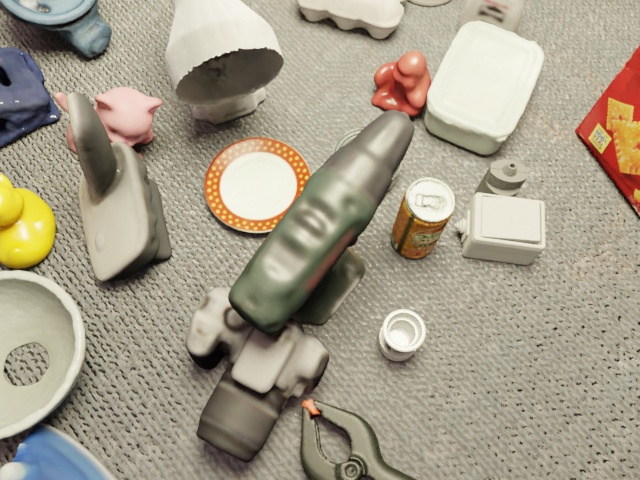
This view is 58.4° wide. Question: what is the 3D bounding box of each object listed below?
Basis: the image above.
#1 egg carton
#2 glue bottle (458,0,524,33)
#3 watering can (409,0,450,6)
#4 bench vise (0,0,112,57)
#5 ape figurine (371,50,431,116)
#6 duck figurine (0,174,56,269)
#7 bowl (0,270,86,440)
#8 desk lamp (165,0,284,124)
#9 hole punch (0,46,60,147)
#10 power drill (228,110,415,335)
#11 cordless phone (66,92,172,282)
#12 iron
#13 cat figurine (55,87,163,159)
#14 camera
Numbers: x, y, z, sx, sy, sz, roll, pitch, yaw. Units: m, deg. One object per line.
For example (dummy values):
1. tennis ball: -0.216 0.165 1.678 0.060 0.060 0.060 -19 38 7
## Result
1. egg carton: 0.047 -0.342 0.789 0.150 0.069 0.107 16 67 5
2. glue bottle: 0.232 -0.320 0.729 0.078 0.173 0.037 19 68 7
3. watering can: 0.151 -0.420 0.758 0.173 0.194 0.101 -2 67 -3
4. bench vise: -0.370 -0.339 0.693 0.207 0.220 0.121 19 68 6
5. ape figurine: 0.109 -0.202 0.719 0.076 0.092 0.077 -22 69 -11
6. duck figurine: -0.345 -0.025 0.633 0.077 0.086 0.104 -19 69 -9
7. bowl: -0.311 0.120 0.578 0.167 0.075 0.167 1 67 -1
8. desk lamp: -0.124 -0.225 0.655 0.118 0.213 0.203 -20 69 -10
9. hole punch: -0.389 -0.188 0.698 0.101 0.091 0.108 -32 71 -14
10. power drill: 0.005 0.002 0.566 0.075 0.208 0.230 35 70 13
11. cordless phone: -0.224 -0.050 0.593 0.094 0.185 0.147 -19 69 -9
12. iron: -0.222 0.266 0.483 0.119 0.141 0.258 -28 71 -13
13. cat figurine: -0.245 -0.144 0.669 0.127 0.118 0.067 15 67 5
14. camera: -0.078 0.135 0.565 0.143 0.101 0.137 25 68 9
